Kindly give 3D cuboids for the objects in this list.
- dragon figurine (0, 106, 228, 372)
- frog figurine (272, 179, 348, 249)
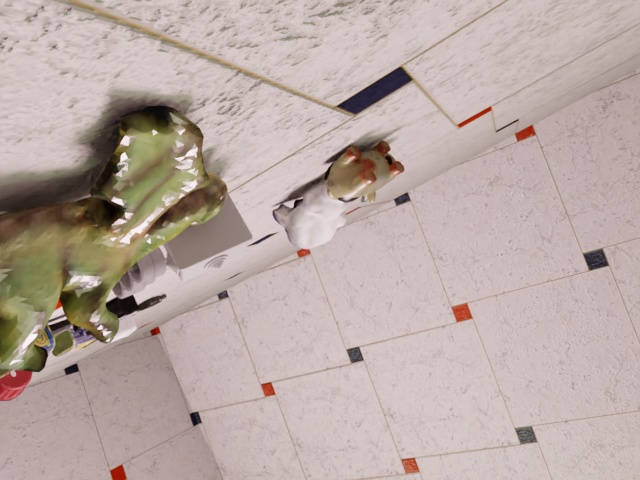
[{"bbox_3d":[-0.191,-0.014,0.380,0.241,0.123,0.411,-46,172,11],"label":"dragon figurine"},{"bbox_3d":[0.003,-0.050,0.991,0.137,0.124,0.158,5,166,-45],"label":"frog figurine"}]
